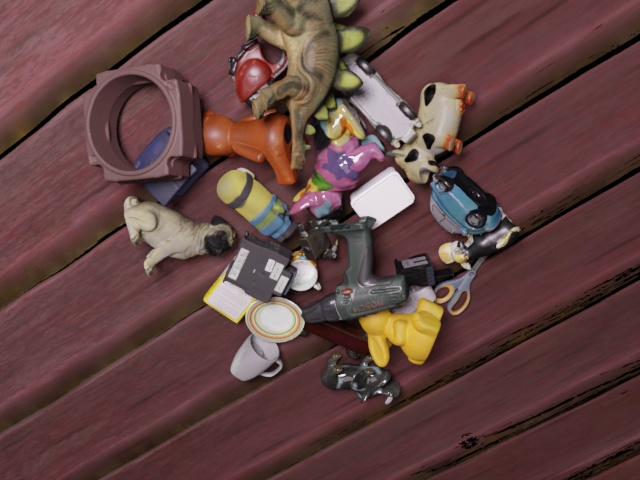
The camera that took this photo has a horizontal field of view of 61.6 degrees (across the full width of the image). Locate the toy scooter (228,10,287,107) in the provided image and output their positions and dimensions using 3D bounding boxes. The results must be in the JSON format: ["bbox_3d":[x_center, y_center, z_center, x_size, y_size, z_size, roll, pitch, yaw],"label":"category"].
[{"bbox_3d":[-0.101,-0.338,0.975,0.184,0.075,0.135,-39,109,10],"label":"toy scooter"}]

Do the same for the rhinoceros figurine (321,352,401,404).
[{"bbox_3d":[0.098,0.330,1.260,0.190,0.073,0.112,12,111,-6],"label":"rhinoceros figurine"}]

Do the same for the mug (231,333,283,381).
[{"bbox_3d":[-0.147,0.277,1.233,0.109,0.081,0.107,35,118,-21],"label":"mug"}]

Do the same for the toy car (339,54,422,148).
[{"bbox_3d":[0.104,-0.259,0.999,0.073,0.056,0.202,-43,86,17],"label":"toy car"}]

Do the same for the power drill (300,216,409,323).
[{"bbox_3d":[0.052,0.061,1.071,0.232,0.086,0.207,-8,96,17],"label":"power drill"}]

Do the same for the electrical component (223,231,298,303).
[{"bbox_3d":[-0.117,0.060,1.100,0.134,0.058,0.114,27,109,-7],"label":"electrical component"}]

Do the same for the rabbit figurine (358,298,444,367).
[{"bbox_3d":[0.158,0.182,1.138,0.173,0.122,0.162,23,121,5],"label":"rabbit figurine"}]

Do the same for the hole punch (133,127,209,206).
[{"bbox_3d":[-0.295,-0.141,1.046,0.115,0.092,0.142,41,109,-13],"label":"hole punch"}]

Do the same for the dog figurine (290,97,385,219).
[{"bbox_3d":[0.011,-0.144,1.044,0.219,0.108,0.191,-38,110,16],"label":"dog figurine"}]

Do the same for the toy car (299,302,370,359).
[{"bbox_3d":[0.034,0.202,1.216,0.202,0.053,0.089,25,129,-9],"label":"toy car"}]

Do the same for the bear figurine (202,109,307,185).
[{"bbox_3d":[-0.142,-0.181,1.024,0.196,0.120,0.131,-2,148,21],"label":"bear figurine"}]

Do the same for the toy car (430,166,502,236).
[{"bbox_3d":[0.278,-0.066,1.085,0.162,0.109,0.103,42,130,3],"label":"toy car"}]

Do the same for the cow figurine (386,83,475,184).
[{"bbox_3d":[0.207,-0.202,1.027,0.127,0.085,0.194,20,102,35],"label":"cow figurine"}]

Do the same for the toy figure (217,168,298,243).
[{"bbox_3d":[-0.125,-0.069,1.078,0.082,0.089,0.180,-43,105,7],"label":"toy figure"}]

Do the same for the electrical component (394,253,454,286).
[{"bbox_3d":[0.224,0.065,1.153,0.119,0.075,0.047,-10,113,7],"label":"electrical component"}]

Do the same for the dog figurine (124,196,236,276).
[{"bbox_3d":[-0.283,-0.032,1.096,0.191,0.121,0.172,-22,115,-8],"label":"dog figurine"}]

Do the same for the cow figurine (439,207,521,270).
[{"bbox_3d":[0.333,0.009,1.121,0.167,0.098,0.068,-36,116,12],"label":"cow figurine"}]

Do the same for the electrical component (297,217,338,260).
[{"bbox_3d":[-0.002,-0.002,1.124,0.045,0.078,0.102,-5,112,38],"label":"electrical component"}]

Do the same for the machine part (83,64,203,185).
[{"bbox_3d":[-0.320,-0.205,0.970,0.201,0.087,0.201,-3,94,16],"label":"machine part"}]

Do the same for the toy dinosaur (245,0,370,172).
[{"bbox_3d":[-0.022,-0.351,0.905,0.198,0.105,0.470,-3,98,-25],"label":"toy dinosaur"}]
